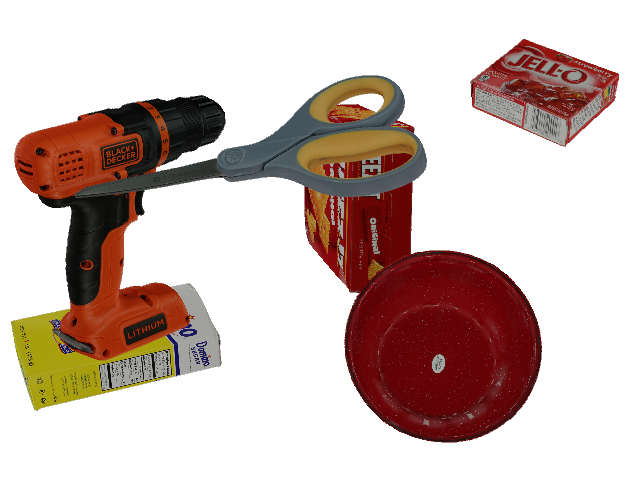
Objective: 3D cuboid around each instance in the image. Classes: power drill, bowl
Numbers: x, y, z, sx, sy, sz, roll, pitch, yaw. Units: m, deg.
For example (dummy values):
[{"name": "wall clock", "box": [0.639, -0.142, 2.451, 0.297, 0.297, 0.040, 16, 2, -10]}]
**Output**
[{"name": "power drill", "box": [-0.145, -0.014, 0.832, 0.057, 0.188, 0.184, 19, 28, 41]}, {"name": "bowl", "box": [0.094, 0.091, 0.851, 0.162, 0.162, 0.055, 0, 7, 11]}]

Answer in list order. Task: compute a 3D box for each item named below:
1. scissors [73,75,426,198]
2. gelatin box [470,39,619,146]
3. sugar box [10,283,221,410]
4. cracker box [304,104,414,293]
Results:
[{"name": "scissors", "box": [-0.037, -0.058, 0.613, 0.202, 0.096, 0.016, 2, -40, 17]}, {"name": "gelatin box", "box": [0.173, -0.117, 0.828, 0.089, 0.030, 0.073, 30, 53, 31]}, {"name": "sugar box", "box": [-0.189, 0.095, 0.991, 0.176, 0.048, 0.093, -14, 36, -18]}, {"name": "cracker box", "box": [0.035, -0.051, 1.118, 0.072, 0.164, 0.214, -3, 14, -11]}]
